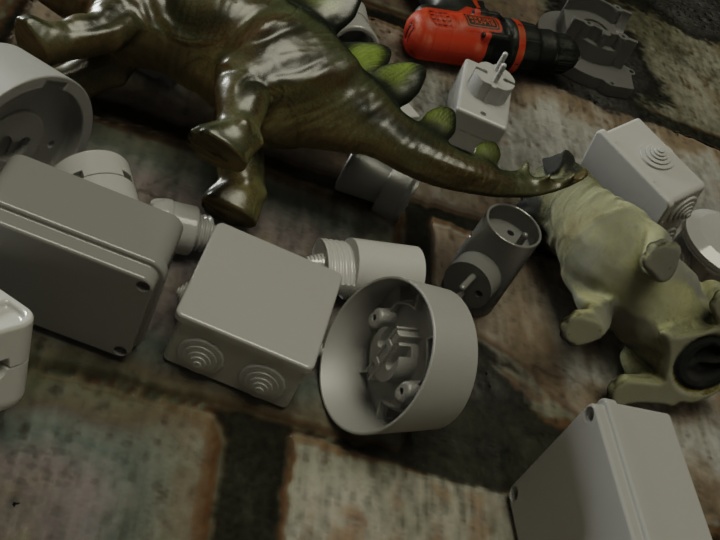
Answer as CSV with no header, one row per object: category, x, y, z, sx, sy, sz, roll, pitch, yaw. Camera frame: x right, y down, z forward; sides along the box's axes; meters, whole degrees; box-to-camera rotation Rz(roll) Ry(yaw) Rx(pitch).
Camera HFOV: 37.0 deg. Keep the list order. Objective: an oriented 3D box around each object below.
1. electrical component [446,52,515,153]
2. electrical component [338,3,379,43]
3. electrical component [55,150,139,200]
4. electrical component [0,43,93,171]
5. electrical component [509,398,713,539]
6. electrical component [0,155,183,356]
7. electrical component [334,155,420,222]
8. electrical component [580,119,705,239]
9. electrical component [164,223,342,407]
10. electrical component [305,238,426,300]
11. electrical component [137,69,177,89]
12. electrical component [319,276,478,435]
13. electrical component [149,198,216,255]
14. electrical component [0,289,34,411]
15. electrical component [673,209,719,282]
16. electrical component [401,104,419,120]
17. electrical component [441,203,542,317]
electrical component,0.110,-0.154,0.932,0.047,0.075,0.083,22,42,-7
electrical component,-0.008,-0.213,0.954,0.044,0.044,0.065,12,40,-18
electrical component,-0.168,-0.041,0.689,0.055,0.055,0.047,-5,56,-32
electrical component,-0.228,-0.089,0.667,0.060,0.108,0.108,38,42,19
electrical component,0.144,0.150,0.627,0.056,0.108,0.108,13,44,-20
electrical component,-0.171,-0.007,0.635,0.113,0.078,0.057,22,41,-8
electrical component,0.015,-0.068,0.819,0.055,0.045,0.045,30,42,1
electrical component,0.227,-0.065,0.892,0.048,0.099,0.099,-24,62,-27
electrical component,-0.068,0.029,0.677,0.100,0.048,0.099,23,42,-6
electrical component,0.000,0.000,0.746,0.081,0.043,0.043,7,46,-23
electrical component,-0.149,-0.201,0.851,0.062,0.061,0.096,28,42,-1
electrical component,0.025,0.054,0.670,0.064,0.099,0.099,8,46,-30
electrical component,-0.113,-0.026,0.718,0.061,0.035,0.035,13,44,-20
electrical component,-0.221,0.037,0.566,0.095,0.059,0.054,28,26,29
electrical component,0.300,-0.009,0.910,0.080,0.051,0.080,15,43,-15
electrical component,0.009,-0.125,0.873,0.055,0.048,0.066,-10,54,-44
electrical component,0.085,0.002,0.765,0.043,0.077,0.079,38,42,10
